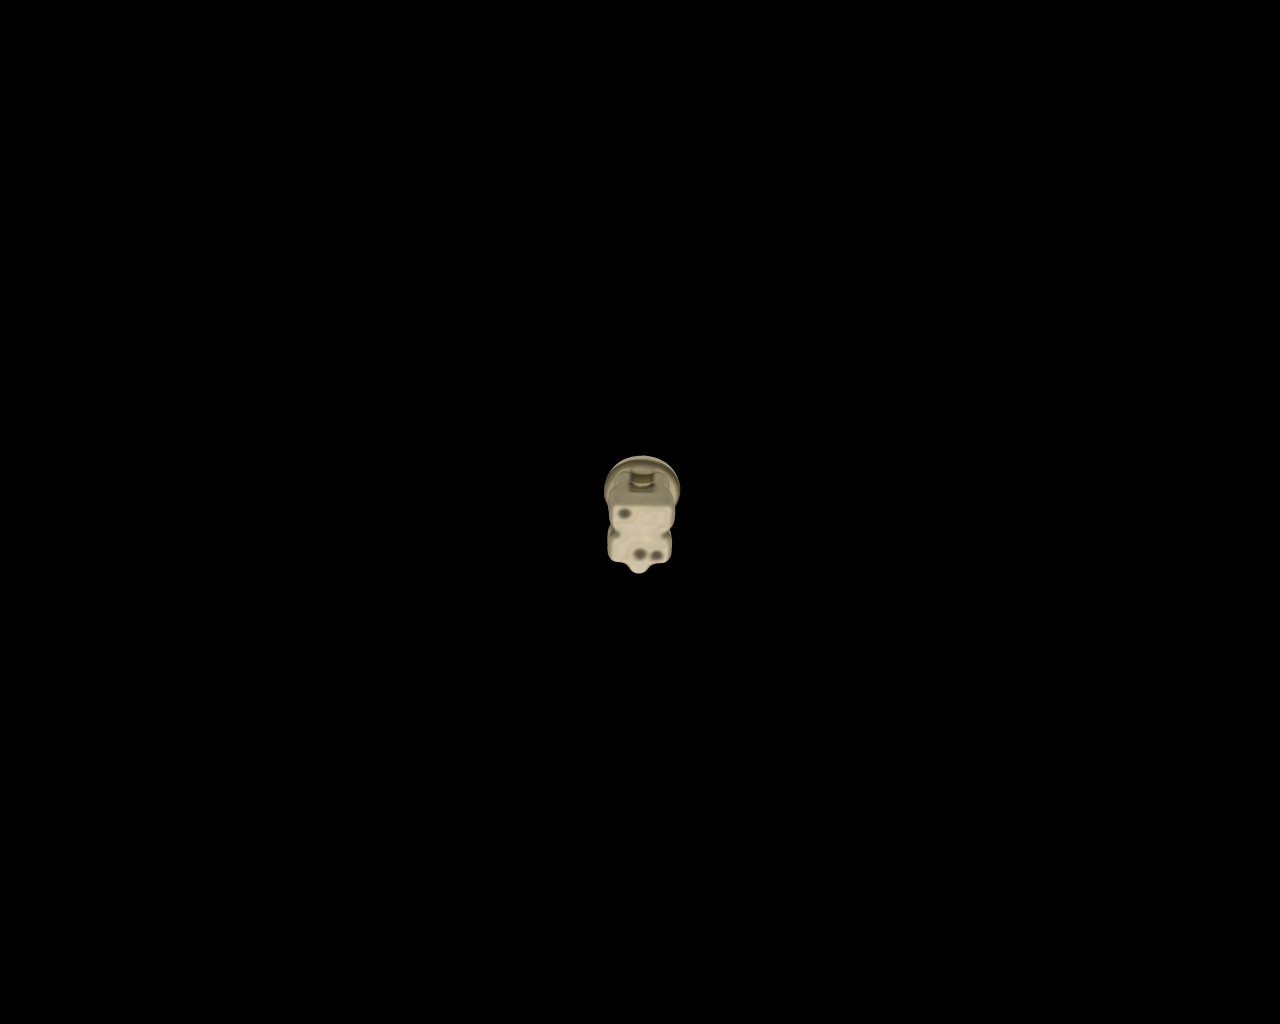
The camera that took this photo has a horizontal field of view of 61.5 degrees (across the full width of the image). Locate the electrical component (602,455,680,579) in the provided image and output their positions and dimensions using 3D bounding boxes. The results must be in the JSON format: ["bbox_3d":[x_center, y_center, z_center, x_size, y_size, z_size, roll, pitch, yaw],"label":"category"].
[{"bbox_3d":[0.001,-0.003,0.650,0.048,0.066,0.055,3,36,-2],"label":"electrical component"}]
